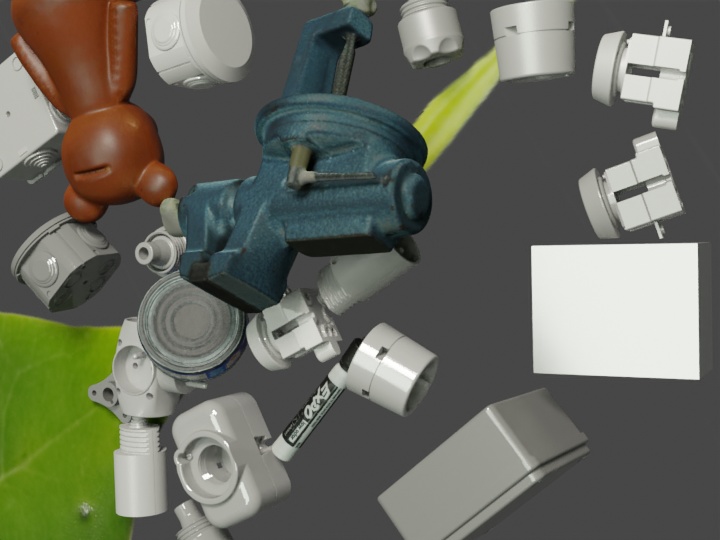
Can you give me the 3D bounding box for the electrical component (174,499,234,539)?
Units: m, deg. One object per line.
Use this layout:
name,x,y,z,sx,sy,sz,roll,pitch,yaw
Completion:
electrical component,-0.127,0.216,0.866,0.043,0.043,0.062,-40,73,23

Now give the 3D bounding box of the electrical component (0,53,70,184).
electrical component,-0.287,-0.133,0.928,0.100,0.048,0.099,-30,79,26

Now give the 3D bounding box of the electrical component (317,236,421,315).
electrical component,0.000,0.000,0.788,0.081,0.043,0.043,-37,76,25

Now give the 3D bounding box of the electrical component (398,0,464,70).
electrical component,0.047,-0.175,0.755,0.043,0.043,0.062,-16,84,27

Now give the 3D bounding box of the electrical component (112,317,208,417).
electrical component,-0.156,0.080,0.873,0.079,0.044,0.077,5,95,27

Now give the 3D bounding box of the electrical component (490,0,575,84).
electrical component,0.116,-0.151,0.714,0.055,0.055,0.047,-3,95,28

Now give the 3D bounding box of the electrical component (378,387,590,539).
electrical component,0.084,0.135,0.715,0.109,0.109,0.056,-44,71,22

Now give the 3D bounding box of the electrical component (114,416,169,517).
electrical component,-0.182,0.159,0.891,0.043,0.043,0.081,-1,92,28

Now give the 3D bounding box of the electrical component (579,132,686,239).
electrical component,0.175,-0.048,0.694,0.055,0.048,0.066,-20,83,19

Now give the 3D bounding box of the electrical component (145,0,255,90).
electrical component,-0.122,-0.178,0.823,0.051,0.080,0.080,-10,88,33

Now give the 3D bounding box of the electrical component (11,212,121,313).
electrical component,-0.244,-0.007,0.896,0.051,0.080,0.080,46,111,12

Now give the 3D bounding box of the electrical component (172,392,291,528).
electrical component,-0.103,0.149,0.841,0.054,0.059,0.095,-29,79,26

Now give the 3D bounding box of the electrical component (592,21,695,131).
electrical component,0.180,-0.126,0.687,0.055,0.048,0.066,12,98,19

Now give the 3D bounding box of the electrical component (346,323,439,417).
electrical component,0.024,0.073,0.774,0.047,0.055,0.055,28,105,19

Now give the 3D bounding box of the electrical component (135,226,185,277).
electrical component,-0.153,-0.014,0.856,0.048,0.062,0.048,2,93,27

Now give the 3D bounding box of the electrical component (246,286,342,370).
electrical component,-0.052,0.046,0.817,0.055,0.048,0.066,-29,78,19
